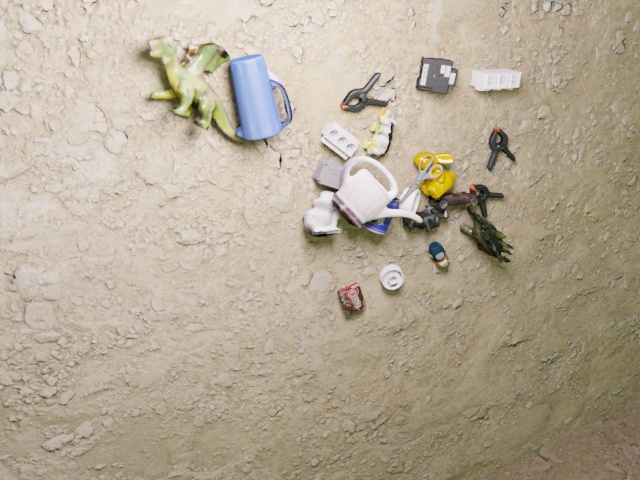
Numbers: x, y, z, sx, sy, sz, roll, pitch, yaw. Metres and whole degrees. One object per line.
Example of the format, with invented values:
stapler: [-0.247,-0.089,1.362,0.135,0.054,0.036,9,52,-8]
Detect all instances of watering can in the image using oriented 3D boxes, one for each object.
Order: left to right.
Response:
watering can: [0.188,-0.128,1.803,0.224,0.105,0.345,-42,104,3]

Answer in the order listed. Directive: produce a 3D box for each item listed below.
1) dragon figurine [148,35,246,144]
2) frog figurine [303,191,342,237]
dragon figurine: [-0.343,-0.467,1.539,0.407,0.124,0.241,21,99,-43]
frog figurine: [0.006,-0.093,1.857,0.137,0.121,0.161,-6,80,-8]
